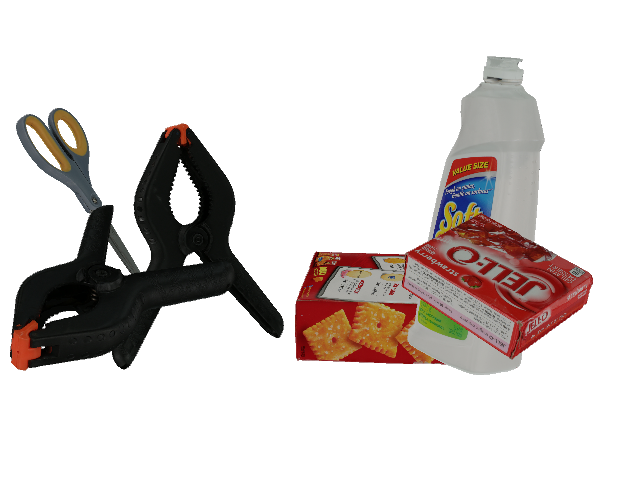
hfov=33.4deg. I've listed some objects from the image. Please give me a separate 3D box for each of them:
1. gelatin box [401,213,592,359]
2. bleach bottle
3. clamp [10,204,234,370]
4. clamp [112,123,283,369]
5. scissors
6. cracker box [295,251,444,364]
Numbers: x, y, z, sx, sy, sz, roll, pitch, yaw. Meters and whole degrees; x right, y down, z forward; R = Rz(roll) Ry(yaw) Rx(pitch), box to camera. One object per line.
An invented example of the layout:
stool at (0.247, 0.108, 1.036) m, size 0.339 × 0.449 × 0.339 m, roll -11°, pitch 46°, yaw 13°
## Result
gelatin box at (0.106, 0.024, 0.643) m, size 0.073 × 0.030 × 0.089 m, roll -26°, pitch 45°, yaw -37°
bleach bottle at (0.131, -0.024, 0.873) m, size 0.067 × 0.251 × 0.103 m, roll -5°, pitch 16°, yaw -33°
clamp at (-0.153, 0.028, 0.721) m, size 0.120 × 0.039 × 0.171 m, roll 25°, pitch 32°, yaw 28°
clamp at (-0.106, 0.004, 0.943) m, size 0.164 × 0.210 × 0.036 m, roll -1°, pitch 0°, yaw -33°
scissors at (-0.233, -0.055, 1.093) m, size 0.016 × 0.201 × 0.096 m, roll -25°, pitch 27°, yaw 27°
cracker box at (0.089, 0.068, 1.078) m, size 0.214 × 0.072 × 0.164 m, roll 2°, pitch 16°, yaw 6°
